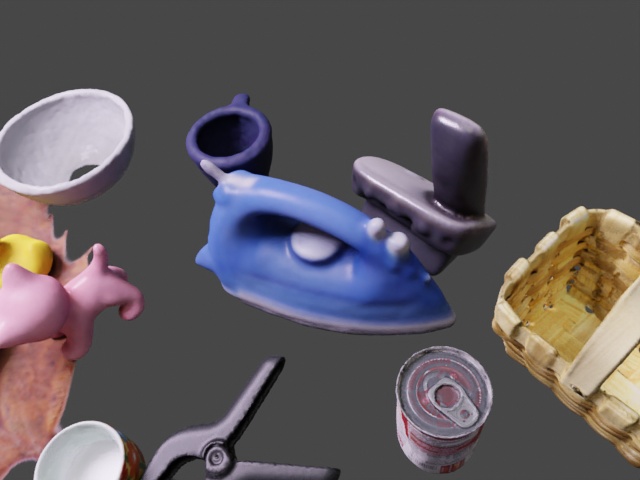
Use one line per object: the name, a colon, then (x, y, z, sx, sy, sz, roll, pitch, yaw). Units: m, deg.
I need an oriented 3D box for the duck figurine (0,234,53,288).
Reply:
duck figurine: (-0.345, 0.012, 0.602, 0.104, 0.086, 0.077, -6, 54, 3)

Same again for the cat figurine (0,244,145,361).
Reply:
cat figurine: (-0.244, 0.055, 0.538, 0.128, 0.118, 0.067, -41, 59, -21)

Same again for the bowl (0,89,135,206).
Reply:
bowl: (-0.291, -0.099, 0.681, 0.167, 0.075, 0.167, -3, 54, 5)

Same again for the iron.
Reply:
iron: (0.005, 0.002, 0.529, 0.257, 0.142, 0.119, 16, 58, 18)

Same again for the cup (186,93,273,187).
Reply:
cup: (-0.090, -0.096, 0.641, 0.091, 0.095, 0.118, 1, 55, 8)

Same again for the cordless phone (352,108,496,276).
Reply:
cordless phone: (0.097, -0.067, 0.540, 0.147, 0.185, 0.094, 32, 64, 26)
